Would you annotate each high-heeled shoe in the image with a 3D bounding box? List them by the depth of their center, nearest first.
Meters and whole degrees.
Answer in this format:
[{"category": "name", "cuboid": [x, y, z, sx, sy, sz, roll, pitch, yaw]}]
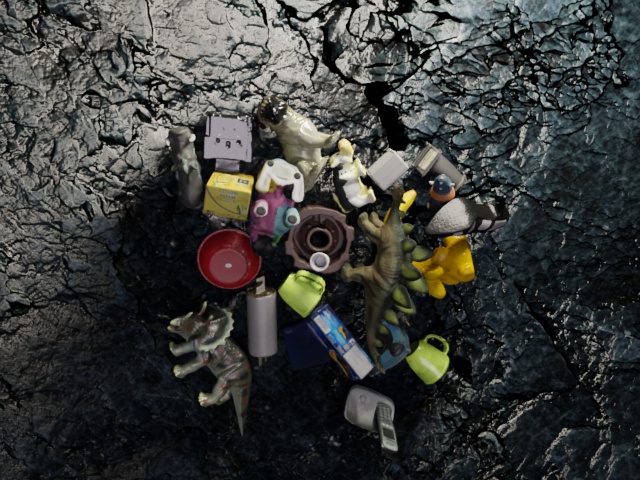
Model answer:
[{"category": "high-heeled shoe", "cuboid": [0.350, -0.037, 1.293, 0.249, 0.086, 0.145, -20, 152, -10]}]

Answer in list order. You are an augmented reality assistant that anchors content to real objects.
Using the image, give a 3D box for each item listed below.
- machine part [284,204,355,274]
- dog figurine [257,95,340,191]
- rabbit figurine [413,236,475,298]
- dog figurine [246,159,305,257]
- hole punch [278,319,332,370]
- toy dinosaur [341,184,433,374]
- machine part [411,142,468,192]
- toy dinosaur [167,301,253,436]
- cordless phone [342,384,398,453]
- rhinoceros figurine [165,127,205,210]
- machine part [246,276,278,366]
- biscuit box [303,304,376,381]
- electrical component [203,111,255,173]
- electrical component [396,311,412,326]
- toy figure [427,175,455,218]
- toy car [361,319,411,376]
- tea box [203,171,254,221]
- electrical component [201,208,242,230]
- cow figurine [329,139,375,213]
[{"category": "machine part", "cuboid": [-0.003, -0.004, 1.319, 0.179, 0.056, 0.179, -1, 107, -4]}, {"category": "dog figurine", "cuboid": [-0.072, -0.220, 1.233, 0.191, 0.121, 0.172, 26, 101, 2]}, {"category": "rabbit figurine", "cuboid": [0.293, 0.074, 1.335, 0.173, 0.162, 0.121, -5, 122, 15]}, {"category": "dog figurine", "cuboid": [-0.112, -0.066, 1.236, 0.108, 0.219, 0.191, 11, 72, -12]}, {"category": "hole punch", "cuboid": [-0.033, 0.267, 1.389, 0.142, 0.092, 0.115, -14, 105, 3]}, {"category": "toy dinosaur", "cuboid": [0.154, 0.094, 1.284, 0.199, 0.105, 0.470, 25, 117, 31]}, {"category": "machine part", "cuboid": [0.293, -0.170, 1.302, 0.139, 0.039, 0.084, 31, 94, -12]}, {"category": "toy dinosaur", "cuboid": [-0.248, 0.316, 1.375, 0.192, 0.131, 0.404, -33, 114, 6]}, {"category": "cordless phone", "cuboid": [0.133, 0.480, 1.419, 0.146, 0.184, 0.088, 26, 108, -13]}, {"category": "rhinoceros figurine", "cuboid": [-0.304, -0.162, 1.214, 0.073, 0.112, 0.190, -4, 116, -1]}, {"category": "machine part", "cuboid": [-0.146, 0.206, 1.363, 0.079, 0.079, 0.243, -1, 107, -5]}, {"category": "biscuit box", "cuboid": [0.047, 0.255, 1.336, 0.059, 0.063, 0.202, -39, 93, -28]}, {"category": "electrical component", "cuboid": [-0.208, -0.223, 1.230, 0.115, 0.058, 0.134, 3, 107, -4]}, {"category": "electrical component", "cuboid": [0.214, 0.178, 1.379, 0.078, 0.102, 0.045, 40, 97, 10]}, {"category": "toy figure", "cuboid": [0.290, -0.101, 1.286, 0.064, 0.058, 0.154, -9, 136, 0]}, {"category": "toy car", "cuboid": [0.182, 0.285, 1.407, 0.103, 0.109, 0.161, 17, 115, -36]}, {"category": "tea box", "cuboid": [-0.203, -0.104, 1.209, 0.098, 0.170, 0.068, 9, 107, -9]}, {"category": "electrical component", "cuboid": [-0.237, -0.056, 1.299, 0.063, 0.021, 0.094, -43, 107, 9]}, {"category": "cow figurine", "cuboid": [0.061, -0.150, 1.274, 0.098, 0.068, 0.167, -24, 107, 9]}]
